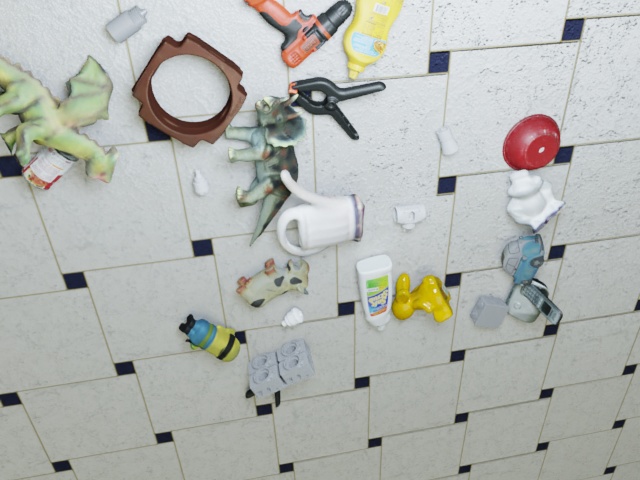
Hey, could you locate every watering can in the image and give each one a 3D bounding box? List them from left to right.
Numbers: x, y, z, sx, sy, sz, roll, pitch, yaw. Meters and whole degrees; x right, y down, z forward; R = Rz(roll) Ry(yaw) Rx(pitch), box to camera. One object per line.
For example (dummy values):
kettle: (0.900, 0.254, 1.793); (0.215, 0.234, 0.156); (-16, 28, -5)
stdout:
watering can: (0.004, -0.063, 1.258); (0.225, 0.106, 0.339); (-11, -33, -9)

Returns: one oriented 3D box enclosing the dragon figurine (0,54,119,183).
dragon figurine: (-0.546, -0.292, 1.040); (0.245, 0.407, 0.122); (-28, 12, -23)

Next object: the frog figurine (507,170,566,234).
frog figurine: (0.562, -0.117, 1.396); (0.135, 0.159, 0.124); (-43, 1, 27)
